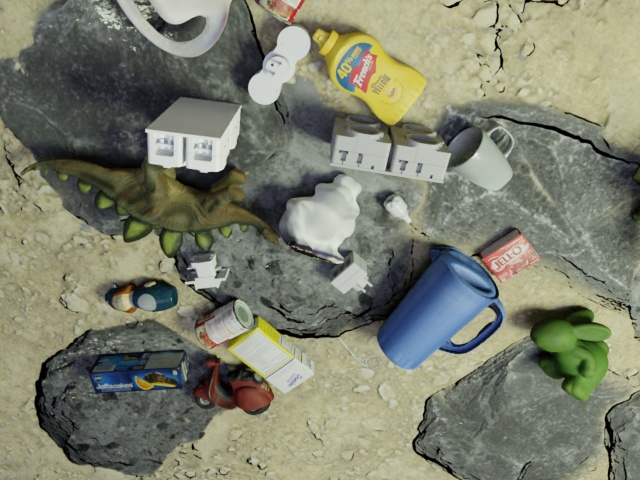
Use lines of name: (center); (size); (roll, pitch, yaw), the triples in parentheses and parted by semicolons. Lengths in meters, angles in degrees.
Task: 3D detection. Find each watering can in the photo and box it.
watering can: (-0.222, -0.440, 0.727); (0.223, 0.106, 0.342); (-20, 115, 11)

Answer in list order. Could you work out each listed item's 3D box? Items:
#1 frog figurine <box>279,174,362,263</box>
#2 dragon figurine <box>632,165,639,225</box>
frog figurine: (0.003, -0.047, 0.941); (0.137, 0.122, 0.161); (19, 80, -12)
dragon figurine: (0.610, -0.079, 0.821); (0.122, 0.248, 0.402); (-10, 119, 12)
